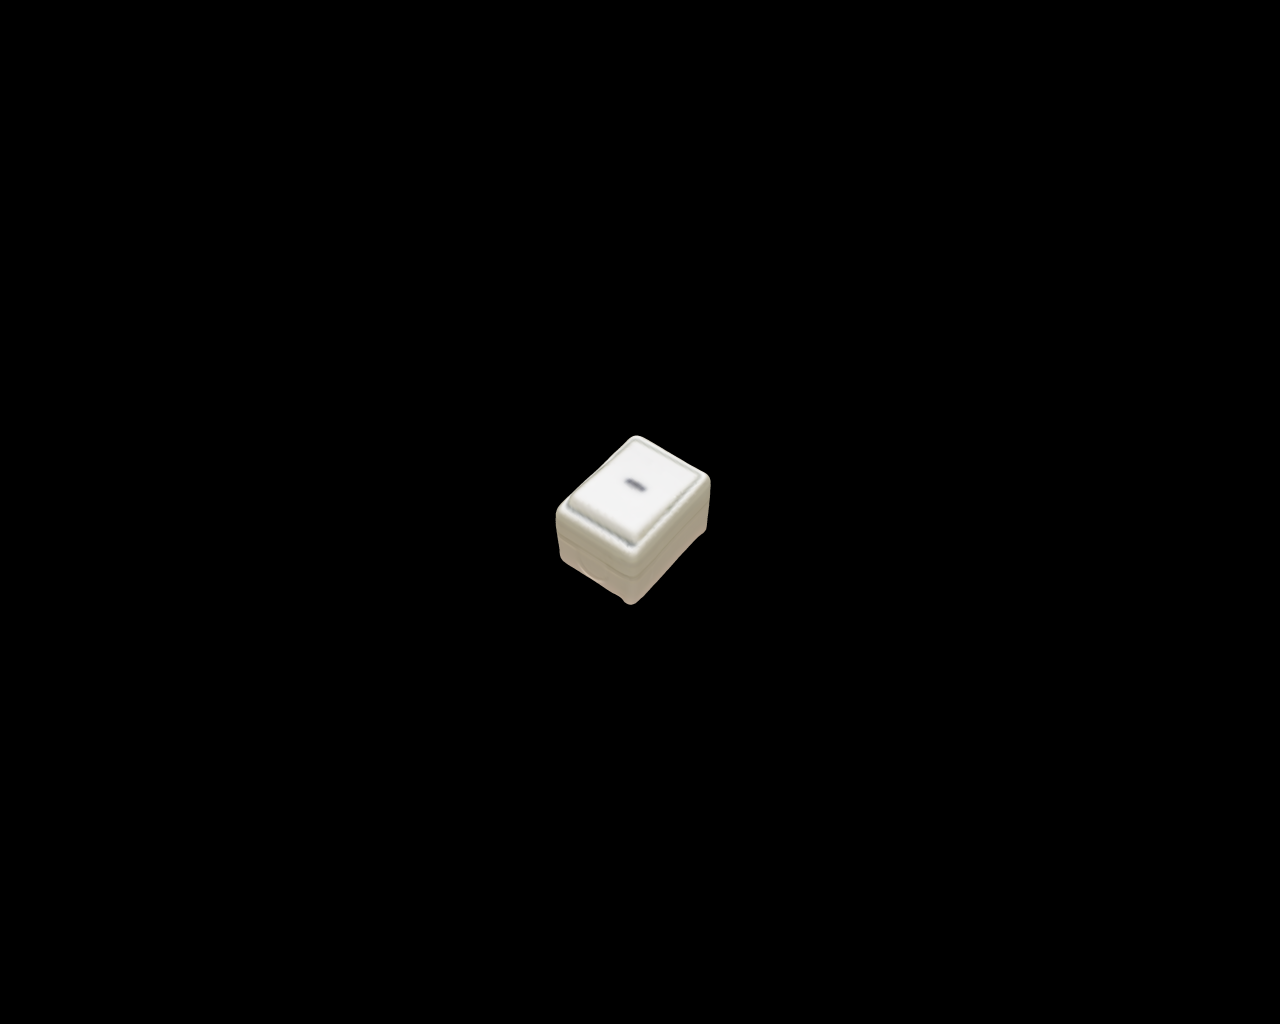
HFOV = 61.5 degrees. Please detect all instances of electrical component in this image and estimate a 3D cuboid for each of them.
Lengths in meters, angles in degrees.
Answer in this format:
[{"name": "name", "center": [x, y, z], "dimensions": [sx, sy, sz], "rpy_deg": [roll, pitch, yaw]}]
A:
[{"name": "electrical component", "center": [0.001, -0.003, 0.650], "dimensions": [0.062, 0.096, 0.061], "rpy_deg": [32, -32, 22]}]
